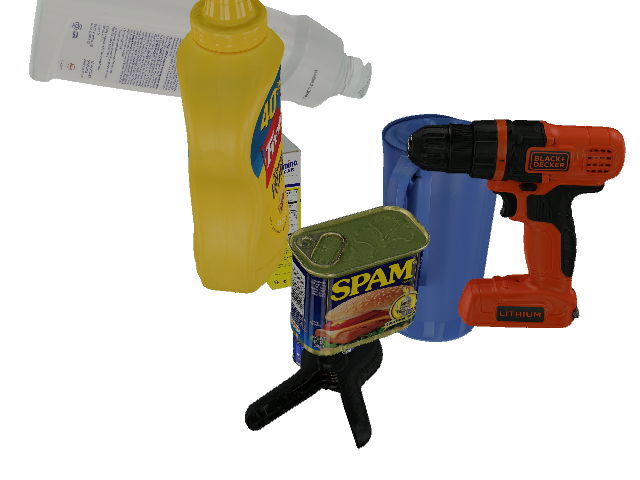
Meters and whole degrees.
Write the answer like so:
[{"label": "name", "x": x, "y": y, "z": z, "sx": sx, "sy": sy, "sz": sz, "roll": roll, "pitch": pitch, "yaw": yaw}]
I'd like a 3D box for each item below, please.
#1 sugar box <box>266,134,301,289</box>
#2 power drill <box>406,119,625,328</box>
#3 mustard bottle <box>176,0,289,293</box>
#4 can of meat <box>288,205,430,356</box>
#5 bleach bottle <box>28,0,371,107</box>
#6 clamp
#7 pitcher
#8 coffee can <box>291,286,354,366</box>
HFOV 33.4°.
[{"label": "sugar box", "x": -0.057, "y": -0.039, "z": 1.298, "sx": 0.048, "sy": 0.176, "sz": 0.093, "roll": -11, "pitch": 26, "yaw": -18}, {"label": "power drill", "x": 0.164, "y": -0.016, "z": 0.937, "sx": 0.184, "sy": 0.188, "sz": 0.057, "roll": 2, "pitch": 27, "yaw": 3}, {"label": "mustard bottle", "x": -0.049, "y": -0.066, "z": 0.612, "sx": 0.058, "sy": 0.192, "sz": 0.096, "roll": 7, "pitch": 45, "yaw": 7}, {"label": "can of meat", "x": 0.027, "y": 0.031, "z": 0.799, "sx": 0.102, "sy": 0.084, "sz": 0.057, "roll": -16, "pitch": 42, "yaw": -22}, {"label": "bleach bottle", "x": -0.087, "y": -0.143, "z": 0.808, "sx": 0.250, "sy": 0.068, "sz": 0.103, "roll": 11, "pitch": -31, "yaw": -14}, {"label": "clamp", "x": 0.019, "y": 0.129, "z": 1.004, "sx": 0.120, "sy": 0.039, "sz": 0.171, "roll": 16, "pitch": 45, "yaw": 25}, {"label": "pitcher", "x": 0.125, "y": -0.008, "z": 1.192, "sx": 0.149, "sy": 0.243, "sz": 0.145, "roll": -5, "pitch": 27, "yaw": -12}, {"label": "coffee can", "x": 0.010, "y": 0.102, "z": 1.513, "sx": 0.103, "sy": 0.140, "sz": 0.103, "roll": -1, "pitch": 20, "yaw": 0}]
